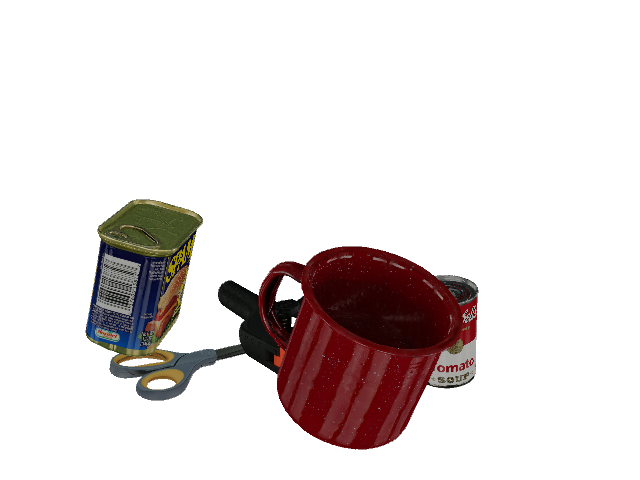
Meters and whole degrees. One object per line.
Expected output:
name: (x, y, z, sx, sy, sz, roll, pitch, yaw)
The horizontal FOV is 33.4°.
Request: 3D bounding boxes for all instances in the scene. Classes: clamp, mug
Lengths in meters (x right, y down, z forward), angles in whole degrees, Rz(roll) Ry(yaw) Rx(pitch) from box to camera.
clamp: (-0.042, 0.070, 0.946, 0.120, 0.039, 0.171, -5, 17, 7)
mug: (0.013, 0.057, 0.607, 0.117, 0.082, 0.093, 30, 34, 16)

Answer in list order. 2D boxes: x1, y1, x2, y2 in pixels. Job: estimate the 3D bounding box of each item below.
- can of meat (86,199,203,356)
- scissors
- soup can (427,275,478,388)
can of meat: (-0.129, 0.026, 0.774, 0.057, 0.084, 0.102, 15, 18, 4)
scissors: (-0.126, 0.138, 1.160, 0.201, 0.016, 0.096, -2, 27, -21)
soup can: (0.132, 0.097, 1.136, 0.068, 0.102, 0.068, -2, 24, 1)
